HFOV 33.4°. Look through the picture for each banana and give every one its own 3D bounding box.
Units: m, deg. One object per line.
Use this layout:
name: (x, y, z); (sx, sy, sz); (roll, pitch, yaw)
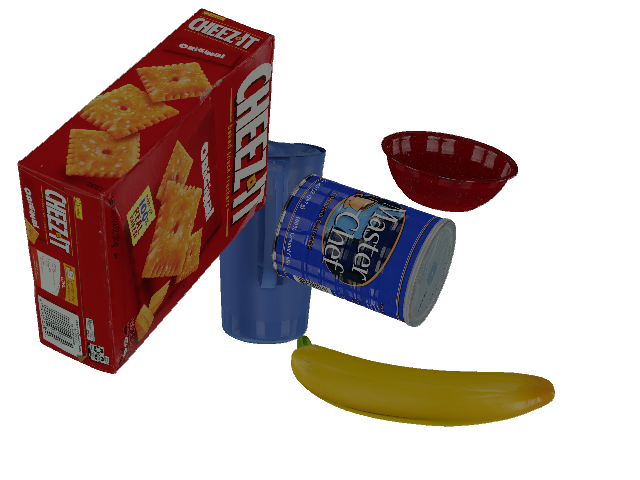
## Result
banana: (0.055, 0.095, 0.726); (0.198, 0.037, 0.069); (10, 35, 27)

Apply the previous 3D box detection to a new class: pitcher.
pitcher: (-0.064, 0.001, 1.305); (0.145, 0.243, 0.148); (12, 16, 37)

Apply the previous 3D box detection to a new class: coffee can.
coffee can: (0.041, 0.008, 0.983); (0.140, 0.103, 0.102); (20, 7, 20)

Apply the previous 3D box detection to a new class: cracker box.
cracker box: (-0.110, -0.036, 0.741); (0.072, 0.164, 0.213); (23, 45, 16)

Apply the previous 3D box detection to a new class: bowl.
bowl: (0.146, -0.076, 1.249); (0.162, 0.055, 0.162); (8, 24, -4)
